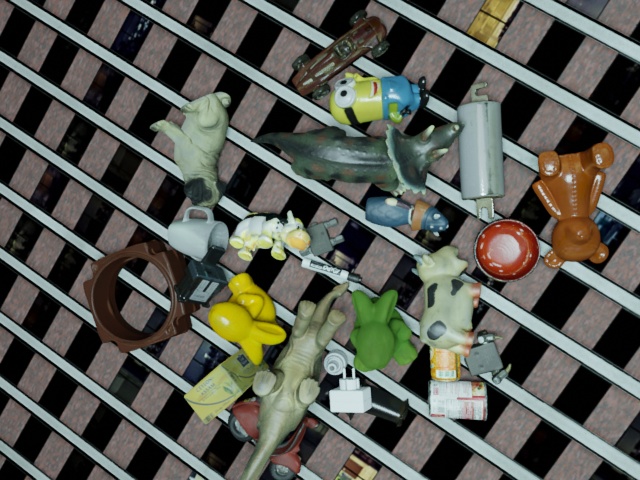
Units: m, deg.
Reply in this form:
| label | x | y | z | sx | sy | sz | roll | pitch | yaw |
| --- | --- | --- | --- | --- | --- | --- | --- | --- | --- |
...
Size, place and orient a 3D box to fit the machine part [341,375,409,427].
| label | x | y | z | sx | sy | sz | roll | pitch | yaw |
| --- | --- | --- | --- | --- | --- | --- | --- | --- | --- |
| machine part | 0.100 | 0.313 | 1.033 | 0.139 | 0.039 | 0.084 | 14 | 86 | 12 |

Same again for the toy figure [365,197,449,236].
| label | x | y | z | sx | sy | sz | roll | pitch | yaw |
| --- | --- | --- | --- | --- | --- | --- | --- | --- | --- |
| toy figure | 0.162 | -0.048 | 0.997 | 0.155 | 0.064 | 0.057 | 9 | 79 | 12 |

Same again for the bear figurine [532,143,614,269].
| label | x | y | z | sx | sy | sz | roll | pitch | yaw |
| --- | --- | --- | --- | --- | --- | --- | --- | --- | --- |
| bear figurine | 0.431 | -0.051 | 0.913 | 0.120 | 0.132 | 0.195 | -4 | 85 | 14 |

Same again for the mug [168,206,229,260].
| label | x | y | z | sx | sy | sz | roll | pitch | yaw |
| --- | --- | --- | --- | --- | --- | --- | --- | --- | --- |
| mug | -0.248 | -0.015 | 1.064 | 0.107 | 0.081 | 0.109 | 9 | 120 | 19 |

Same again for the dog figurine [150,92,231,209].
| label | x | y | z | sx | sy | sz | roll | pitch | yaw |
| --- | --- | --- | --- | --- | --- | --- | --- | --- | --- |
| dog figurine | -0.215 | -0.173 | 1.060 | 0.172 | 0.121 | 0.190 | -29 | 100 | 14 |

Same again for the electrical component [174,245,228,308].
| label | x | y | z | sx | sy | sz | roll | pitch | yaw |
| --- | --- | --- | --- | --- | --- | --- | --- | --- | --- |
| electrical component | -0.217 | 0.070 | 1.026 | 0.119 | 0.074 | 0.048 | -48 | 46 | 18 |

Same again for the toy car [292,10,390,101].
| label | x | y | z | sx | sy | sz | roll | pitch | yaw |
| --- | --- | --- | --- | --- | --- | --- | --- | --- | --- |
| toy car | 0.036 | -0.349 | 1.019 | 0.202 | 0.053 | 0.089 | -33 | 89 | 9 |

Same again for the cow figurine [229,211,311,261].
| label | x | y | z | sx | sy | sz | roll | pitch | yaw |
| --- | --- | --- | --- | --- | --- | --- | --- | --- | --- |
| cow figurine | -0.084 | -0.016 | 1.024 | 0.168 | 0.068 | 0.098 | -3 | 50 | 28 |

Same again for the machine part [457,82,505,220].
| label | x | y | z | sx | sy | sz | roll | pitch | yaw |
| --- | --- | --- | --- | --- | --- | --- | --- | --- | --- |
| machine part | 0.287 | -0.158 | 0.962 | 0.079 | 0.079 | 0.243 | -4 | 91 | 11 |

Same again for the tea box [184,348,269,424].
| label | x | y | z | sx | sy | sz | roll | pitch | yaw |
| --- | --- | --- | --- | --- | --- | --- | --- | --- | --- |
| tea box | -0.172 | 0.266 | 1.017 | 0.098 | 0.169 | 0.068 | -41 | 86 | 8 |

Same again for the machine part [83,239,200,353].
| label | x | y | z | sx | sy | sz | roll | pitch | yaw |
| --- | --- | --- | --- | --- | --- | --- | --- | --- | --- |
| machine part | -0.364 | 0.114 | 1.094 | 0.202 | 0.087 | 0.201 | -20 | 88 | 9 |

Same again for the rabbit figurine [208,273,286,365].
| label | x | y | z | sx | sy | sz | roll | pitch | yaw |
| --- | --- | --- | --- | --- | --- | --- | --- | --- | --- |
| rabbit figurine | -0.150 | 0.156 | 1.009 | 0.122 | 0.173 | 0.162 | -43 | 79 | 5 |

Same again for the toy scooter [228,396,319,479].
| label | x | y | z | sx | sy | sz | roll | pitch | yaw |
| --- | --- | --- | --- | --- | --- | --- | --- | --- | --- |
| toy scooter | -0.083 | 0.367 | 1.052 | 0.135 | 0.075 | 0.184 | -44 | 85 | 7 |

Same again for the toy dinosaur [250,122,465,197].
| label | x | y | z | sx | sy | sz | roll | pitch | yaw |
| --- | --- | --- | --- | --- | --- | --- | --- | --- | --- |
| toy dinosaur | 0.044 | -0.151 | 0.952 | 0.405 | 0.192 | 0.131 | 5 | 91 | 10 |

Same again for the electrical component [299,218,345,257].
| label | x | y | z | sx | sy | sz | roll | pitch | yaw |
| --- | --- | --- | --- | --- | --- | --- | --- | --- | --- |
| electrical component | -0.002 | -0.003 | 1.050 | 0.094 | 0.021 | 0.063 | -22 | 87 | 12 |

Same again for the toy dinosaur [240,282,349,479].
| label | x | y | z | sx | sy | sz | roll | pitch | yaw |
| --- | --- | --- | --- | --- | --- | --- | --- | --- | --- |
| toy dinosaur | -0.056 | 0.269 | 0.951 | 0.105 | 0.198 | 0.471 | 26 | 61 | 10 |

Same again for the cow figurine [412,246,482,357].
| label | x | y | z | sx | sy | sz | roll | pitch | yaw |
| --- | --- | --- | --- | --- | --- | --- | --- | --- | --- |
| cow figurine | 0.220 | 0.099 | 0.957 | 0.127 | 0.085 | 0.195 | 10 | 62 | 11 |

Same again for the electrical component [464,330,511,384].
| label | x | y | z | sx | sy | sz | roll | pitch | yaw |
| --- | --- | --- | --- | --- | --- | --- | --- | --- | --- |
| electrical component | 0.304 | 0.213 | 0.985 | 0.078 | 0.045 | 0.102 | -14 | 89 | 10 |

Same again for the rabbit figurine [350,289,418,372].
| label | x | y | z | sx | sy | sz | roll | pitch | yaw |
| --- | --- | --- | --- | --- | --- | --- | --- | --- | --- |
| rabbit figurine | 0.111 | 0.167 | 0.958 | 0.121 | 0.170 | 0.159 | -3 | 92 | 10 |

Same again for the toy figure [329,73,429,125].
| label | x | y | z | sx | sy | sz | roll | pitch | yaw |
| --- | --- | --- | --- | --- | --- | --- | --- | --- | --- |
| toy figure | 0.107 | -0.256 | 0.992 | 0.180 | 0.082 | 0.089 | -2 | 128 | 4 |
